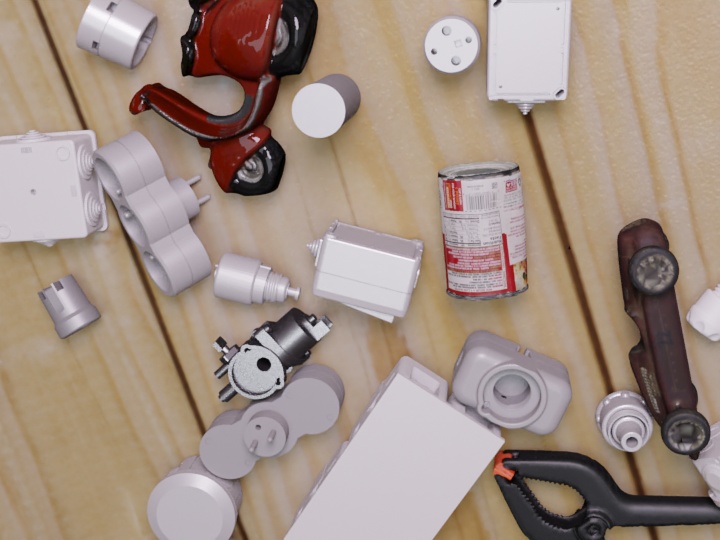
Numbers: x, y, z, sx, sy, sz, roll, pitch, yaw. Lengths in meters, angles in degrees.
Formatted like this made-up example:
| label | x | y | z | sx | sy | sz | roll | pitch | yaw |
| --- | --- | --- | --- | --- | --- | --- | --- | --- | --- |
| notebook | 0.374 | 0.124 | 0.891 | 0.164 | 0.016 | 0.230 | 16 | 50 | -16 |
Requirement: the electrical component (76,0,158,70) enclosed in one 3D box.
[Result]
| label | x | y | z | sx | sy | sz | roll | pitch | yaw |
| --- | --- | --- | --- | --- | --- | --- | --- | --- | --- |
| electrical component | -0.197 | -0.195 | 0.875 | 0.047 | 0.055 | 0.055 | 26 | 106 | -4 |

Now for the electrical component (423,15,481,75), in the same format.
| label | x | y | z | sx | sy | sz | roll | pitch | yaw |
| --- | --- | --- | --- | --- | --- | --- | --- | --- | --- |
| electrical component | 0.073 | -0.178 | 0.846 | 0.045 | 0.055 | 0.045 | 2 | 104 | 6 |

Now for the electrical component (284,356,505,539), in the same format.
| label | x | y | z | sx | sy | sz | roll | pitch | yaw |
| --- | --- | --- | --- | --- | --- | --- | --- | --- | --- |
| electrical component | 0.030 | 0.181 | 0.941 | 0.105 | 0.060 | 0.186 | 33 | 106 | -2 |

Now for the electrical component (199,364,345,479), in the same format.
| label | x | y | z | sx | sy | sz | roll | pitch | yaw |
| --- | --- | --- | --- | --- | --- | --- | --- | --- | --- |
| electrical component | -0.079 | 0.138 | 0.936 | 0.138 | 0.073 | 0.052 | -30 | 99 | 13 |

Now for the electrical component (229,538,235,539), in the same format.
| label | x | y | z | sx | sy | sz | roll | pitch | yaw |
| --- | --- | --- | --- | --- | --- | --- | --- | --- | --- |
| electrical component | -0.159 | 0.280 | 0.988 | 0.076 | 0.083 | 0.047 | 4 | 109 | 46 |

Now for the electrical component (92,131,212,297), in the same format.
| label | x | y | z | sx | sy | sz | roll | pitch | yaw |
| --- | --- | --- | --- | --- | --- | --- | --- | --- | --- |
| electrical component | -0.161 | -0.054 | 0.908 | 0.074 | 0.052 | 0.138 | -33 | 108 | -26 |

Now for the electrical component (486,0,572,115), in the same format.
| label | x | y | z | sx | sy | sz | roll | pitch | yaw |
| --- | --- | --- | --- | --- | --- | --- | --- | --- | --- |
| electrical component | 0.130 | -0.171 | 0.841 | 0.062 | 0.061 | 0.096 | 1 | 111 | 5 |

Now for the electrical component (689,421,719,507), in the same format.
| label | x | y | z | sx | sy | sz | roll | pitch | yaw |
| --- | --- | --- | --- | --- | --- | --- | --- | --- | --- |
| electrical component | 0.318 | 0.156 | 0.891 | 0.080 | 0.080 | 0.051 | -34 | 93 | 14 |

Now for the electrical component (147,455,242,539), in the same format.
| label | x | y | z | sx | sy | sz | roll | pitch | yaw |
| --- | --- | --- | --- | --- | --- | --- | --- | --- | --- |
| electrical component | -0.148 | 0.212 | 0.976 | 0.080 | 0.051 | 0.080 | 2 | 105 | 6 |

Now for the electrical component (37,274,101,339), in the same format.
| label | x | y | z | sx | sy | sz | roll | pitch | yaw |
| --- | --- | --- | --- | --- | --- | --- | --- | --- | --- |
| electrical component | -0.258 | 0.032 | 0.949 | 0.040 | 0.040 | 0.046 | -30 | 93 | 13 |

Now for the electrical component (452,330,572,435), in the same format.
| label | x | y | z | sx | sy | sz | roll | pitch | yaw |
| --- | --- | --- | --- | --- | --- | --- | --- | --- | --- |
| electrical component | 0.128 | 0.096 | 0.908 | 0.095 | 0.059 | 0.053 | 23 | 106 | 1 |

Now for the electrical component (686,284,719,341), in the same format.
| label | x | y | z | sx | sy | sz | roll | pitch | yaw |
| --- | --- | --- | --- | --- | --- | --- | --- | --- | --- |
| electrical component | 0.299 | 0.026 | 0.883 | 0.035 | 0.035 | 0.061 | 35 | 103 | -3 |

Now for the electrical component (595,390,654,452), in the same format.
| label | x | y | z | sx | sy | sz | roll | pitch | yaw |
| --- | --- | --- | --- | --- | --- | --- | --- | --- | --- |
| electrical component | 0.225 | 0.132 | 0.904 | 0.048 | 0.062 | 0.048 | 2 | 104 | 6 |

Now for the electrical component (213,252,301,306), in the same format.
| label | x | y | z | sx | sy | sz | roll | pitch | yaw |
| --- | --- | --- | --- | --- | --- | --- | --- | --- | --- |
| electrical component | -0.090 | 0.011 | 0.922 | 0.078 | 0.040 | 0.040 | 14 | 106 | 3 |

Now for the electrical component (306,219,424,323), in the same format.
| label | x | y | z | sx | sy | sz | roll | pitch | yaw |
| --- | --- | --- | --- | --- | --- | --- | --- | --- | --- |
| electrical component | 0.000 | 0.000 | 0.897 | 0.096 | 0.061 | 0.061 | 14 | 106 | 3 |

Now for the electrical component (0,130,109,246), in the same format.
| label | x | y | z | sx | sy | sz | roll | pitch | yaw |
| --- | --- | --- | --- | --- | --- | --- | --- | --- | --- |
| electrical component | -0.270 | -0.070 | 0.919 | 0.100 | 0.048 | 0.099 | -3 | 104 | 8 |
